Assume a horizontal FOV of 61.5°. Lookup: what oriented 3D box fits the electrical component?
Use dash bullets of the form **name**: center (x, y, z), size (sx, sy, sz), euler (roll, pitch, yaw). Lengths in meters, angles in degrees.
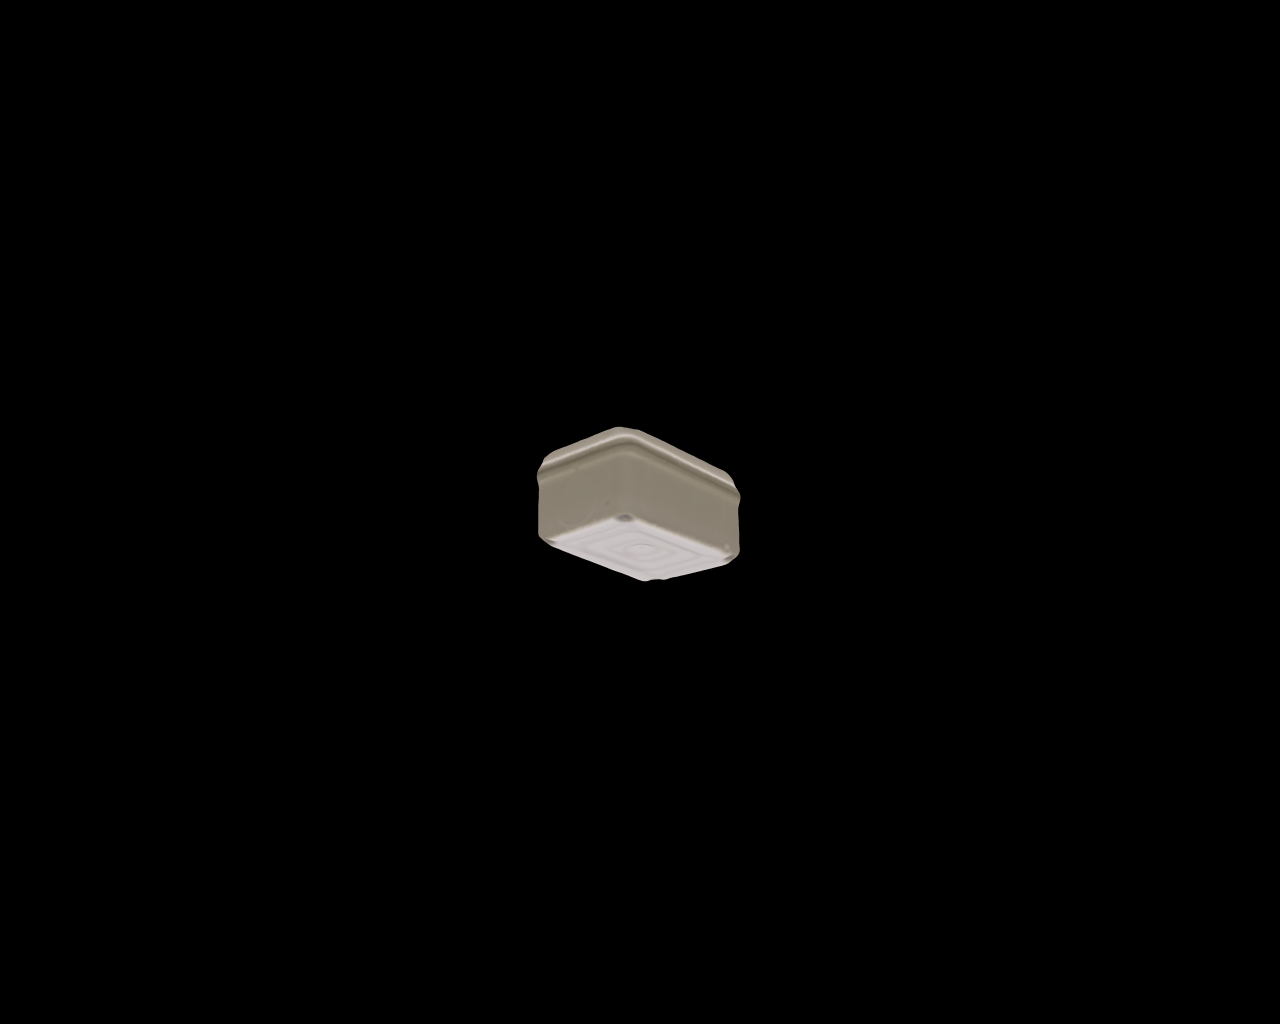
- **electrical component**: center (0.001, -0.003, 0.650), size (0.078, 0.057, 0.113), euler (-17, -27, 37)
